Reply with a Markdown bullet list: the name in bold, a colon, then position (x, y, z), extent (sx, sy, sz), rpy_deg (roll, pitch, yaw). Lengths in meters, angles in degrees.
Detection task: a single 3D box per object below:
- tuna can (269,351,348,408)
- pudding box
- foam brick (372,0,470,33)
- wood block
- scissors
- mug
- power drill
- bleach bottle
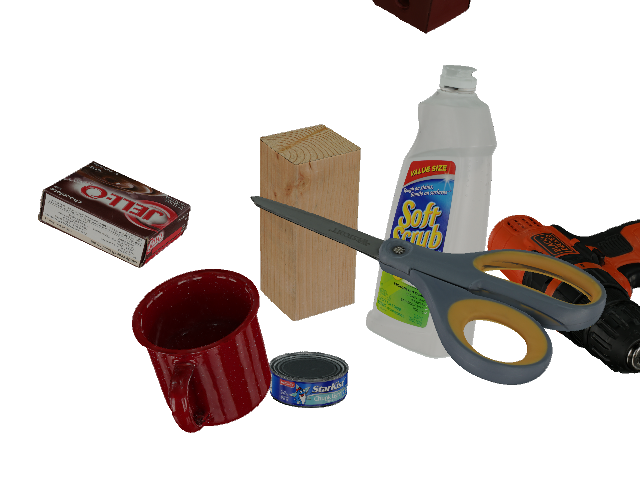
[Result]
- **tuna can**: position (-0.013, 0.150, 1.153), extent (0.086, 0.034, 0.086), rpy_deg (2, 14, -1)
- **pudding box**: position (-0.191, -0.026, 0.997), extent (0.113, 0.039, 0.090), rpy_deg (22, 26, 11)
- **foam brick**: position (0.075, -0.194, 0.738), extent (0.053, 0.078, 0.051), rpy_deg (36, 54, 25)
- **wood block**: position (-0.015, -0.021, 1.275), extent (0.090, 0.206, 0.090), rpy_deg (-15, 32, -27)
- **scissors**: position (0.042, 0.022, 0.548), extent (0.202, 0.016, 0.096), rpy_deg (11, 42, 15)
- **mug**: position (-0.084, 0.088, 0.772), extent (0.093, 0.081, 0.117), rpy_deg (-3, 36, 11)
- **power drill**: position (0.232, 0.021, 0.739), extent (0.187, 0.057, 0.184), rpy_deg (-9, 28, -15)
- **bleach bottle**: position (0.101, -0.029, 0.942), extent (0.067, 0.251, 0.103), rpy_deg (-10, 23, -40)
